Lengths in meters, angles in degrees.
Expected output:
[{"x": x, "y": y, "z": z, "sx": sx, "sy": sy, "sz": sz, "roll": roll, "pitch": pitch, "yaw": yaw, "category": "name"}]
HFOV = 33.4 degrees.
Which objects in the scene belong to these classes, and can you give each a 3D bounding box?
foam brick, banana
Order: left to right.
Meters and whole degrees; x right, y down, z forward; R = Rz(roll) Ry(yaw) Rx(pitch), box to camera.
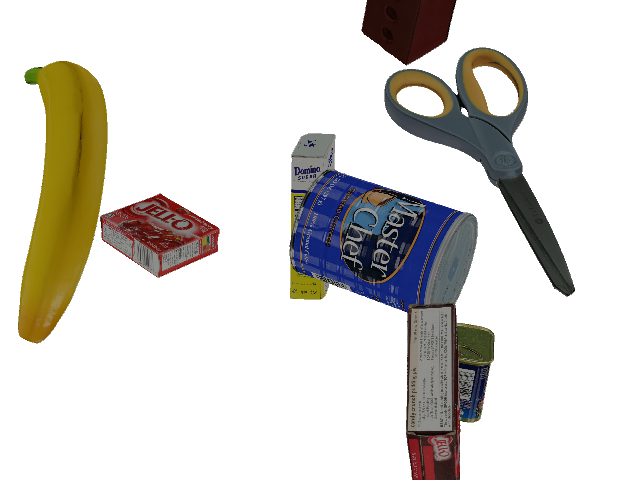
[{"x": -0.154, "y": -0.038, "z": 0.643, "sx": 0.037, "sy": 0.198, "sz": 0.070, "roll": 14, "pitch": -35, "yaw": -31, "category": "banana"}, {"x": 0.071, "y": -0.188, "z": 0.834, "sx": 0.051, "sy": 0.053, "sz": 0.078, "roll": -37, "pitch": -25, "yaw": -28, "category": "foam brick"}]

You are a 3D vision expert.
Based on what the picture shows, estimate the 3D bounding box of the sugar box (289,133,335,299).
[{"x": -0.009, "y": -0.028, "z": 1.241, "sx": 0.048, "sy": 0.176, "sz": 0.093, "roll": 2, "pitch": 22, "yaw": 8, "category": "sugar box"}]

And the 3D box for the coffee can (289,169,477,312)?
[{"x": 0.058, "y": 0.004, "z": 0.964, "sx": 0.140, "sy": 0.103, "sz": 0.102, "roll": 20, "pitch": 7, "yaw": 22, "category": "coffee can"}]

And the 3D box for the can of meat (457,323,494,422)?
[{"x": 0.176, "y": 0.160, "z": 1.296, "sx": 0.057, "sy": 0.084, "sz": 0.102, "roll": 9, "pitch": 21, "yaw": 6, "category": "can of meat"}]

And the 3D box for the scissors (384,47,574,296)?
[{"x": 0.084, "y": -0.046, "z": 0.606, "sx": 0.096, "sy": 0.201, "sz": 0.016, "roll": 0, "pitch": -44, "yaw": 3, "category": "scissors"}]

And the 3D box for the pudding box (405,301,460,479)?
[{"x": 0.082, "y": 0.115, "z": 0.769, "sx": 0.039, "sy": 0.113, "sz": 0.090, "roll": -2, "pitch": -41, "yaw": 6, "category": "pudding box"}]

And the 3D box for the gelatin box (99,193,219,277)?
[{"x": -0.150, "y": -0.007, "z": 0.996, "sx": 0.089, "sy": 0.030, "sz": 0.073, "roll": 30, "pitch": 38, "yaw": 35, "category": "gelatin box"}]
